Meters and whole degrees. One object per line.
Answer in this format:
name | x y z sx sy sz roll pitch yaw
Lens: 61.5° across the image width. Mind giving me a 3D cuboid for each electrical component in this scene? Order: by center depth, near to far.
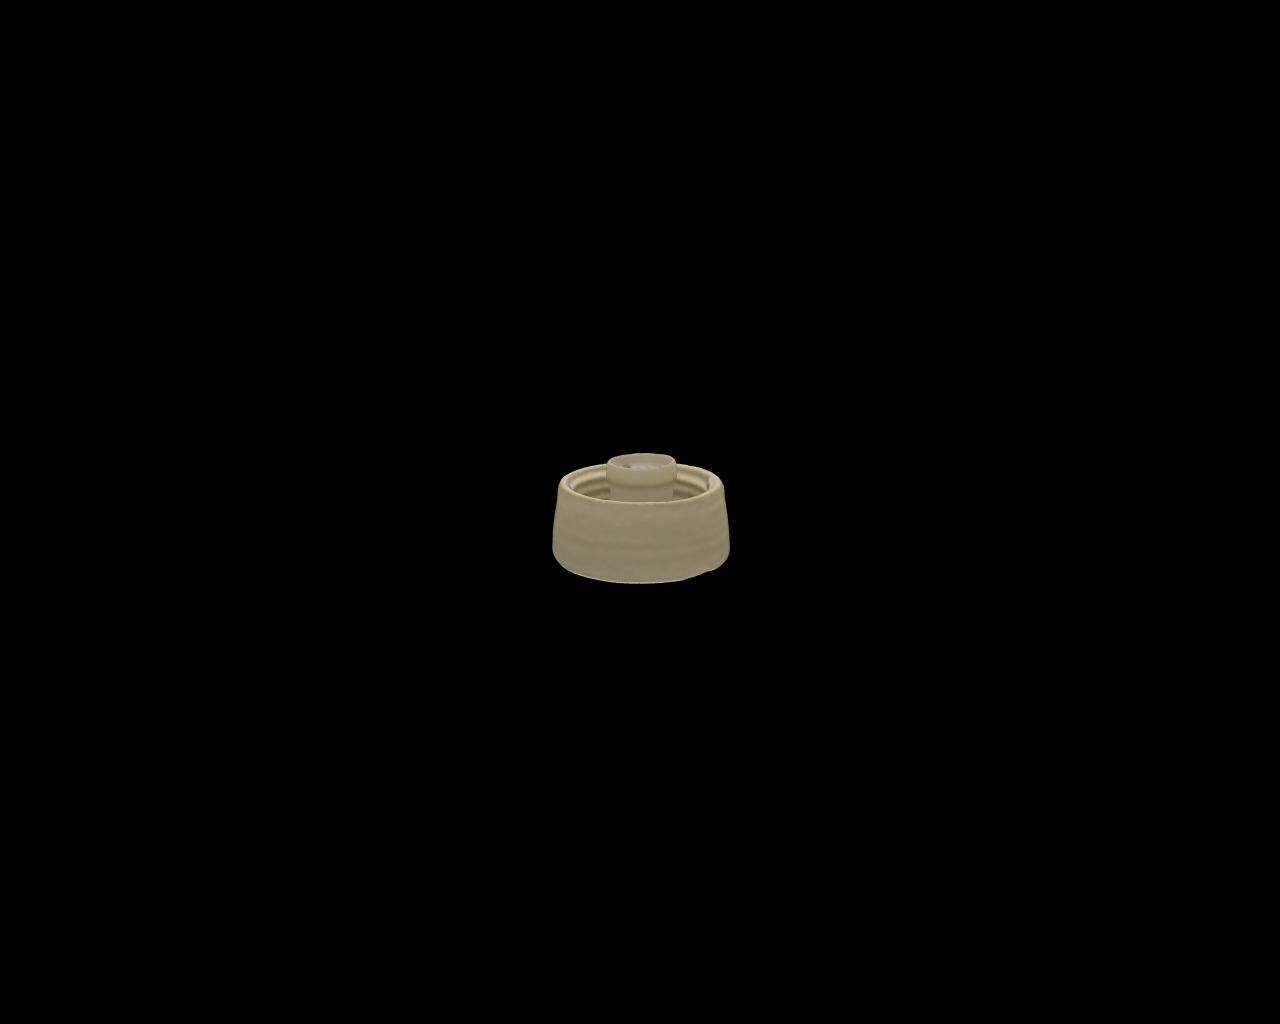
electrical component | 0.001 -0.003 0.650 0.108 0.060 0.108 0 16 0
